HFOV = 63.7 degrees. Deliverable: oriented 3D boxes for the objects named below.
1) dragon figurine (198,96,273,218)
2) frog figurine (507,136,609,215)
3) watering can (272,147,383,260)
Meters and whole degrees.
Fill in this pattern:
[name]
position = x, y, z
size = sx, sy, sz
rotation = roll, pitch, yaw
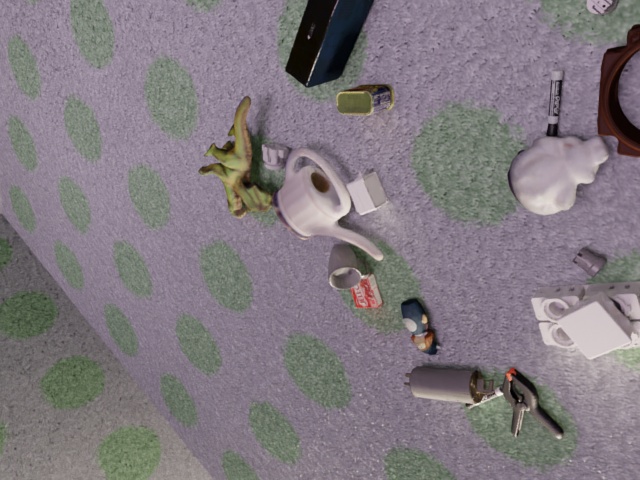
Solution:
[dragon figurine]
position = -0.203, -0.189, 1.429
size = 0.243, 0.124, 0.403
rotation = 50, 144, 3
[frog figurine]
position = 0.423, -0.119, 0.911
size = 0.158, 0.123, 0.138
rotation = -16, 80, 56
[watering can]
position = 0.004, -0.066, 1.310
size = 0.221, 0.105, 0.348
rotation = -35, 86, 46
